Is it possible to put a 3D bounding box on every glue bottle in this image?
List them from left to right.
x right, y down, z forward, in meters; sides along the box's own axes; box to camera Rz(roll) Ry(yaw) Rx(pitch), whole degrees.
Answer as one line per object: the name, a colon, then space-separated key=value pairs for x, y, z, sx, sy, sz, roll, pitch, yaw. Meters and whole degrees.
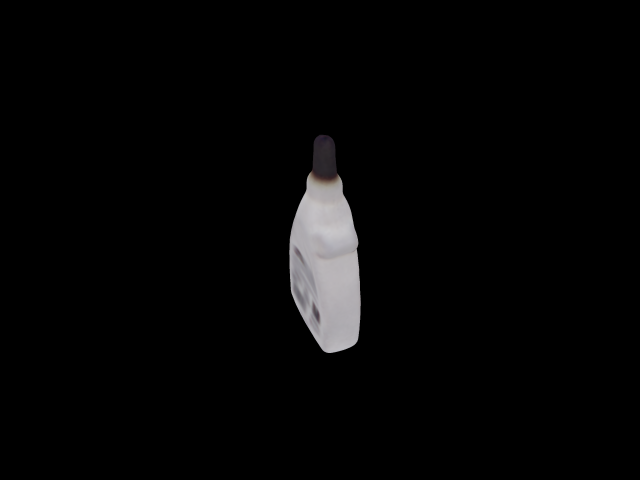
glue bottle: x=0.004 y=0.001 z=0.400 sx=0.037 sy=0.173 sz=0.078 roll=-17 pitch=48 yaw=-16
